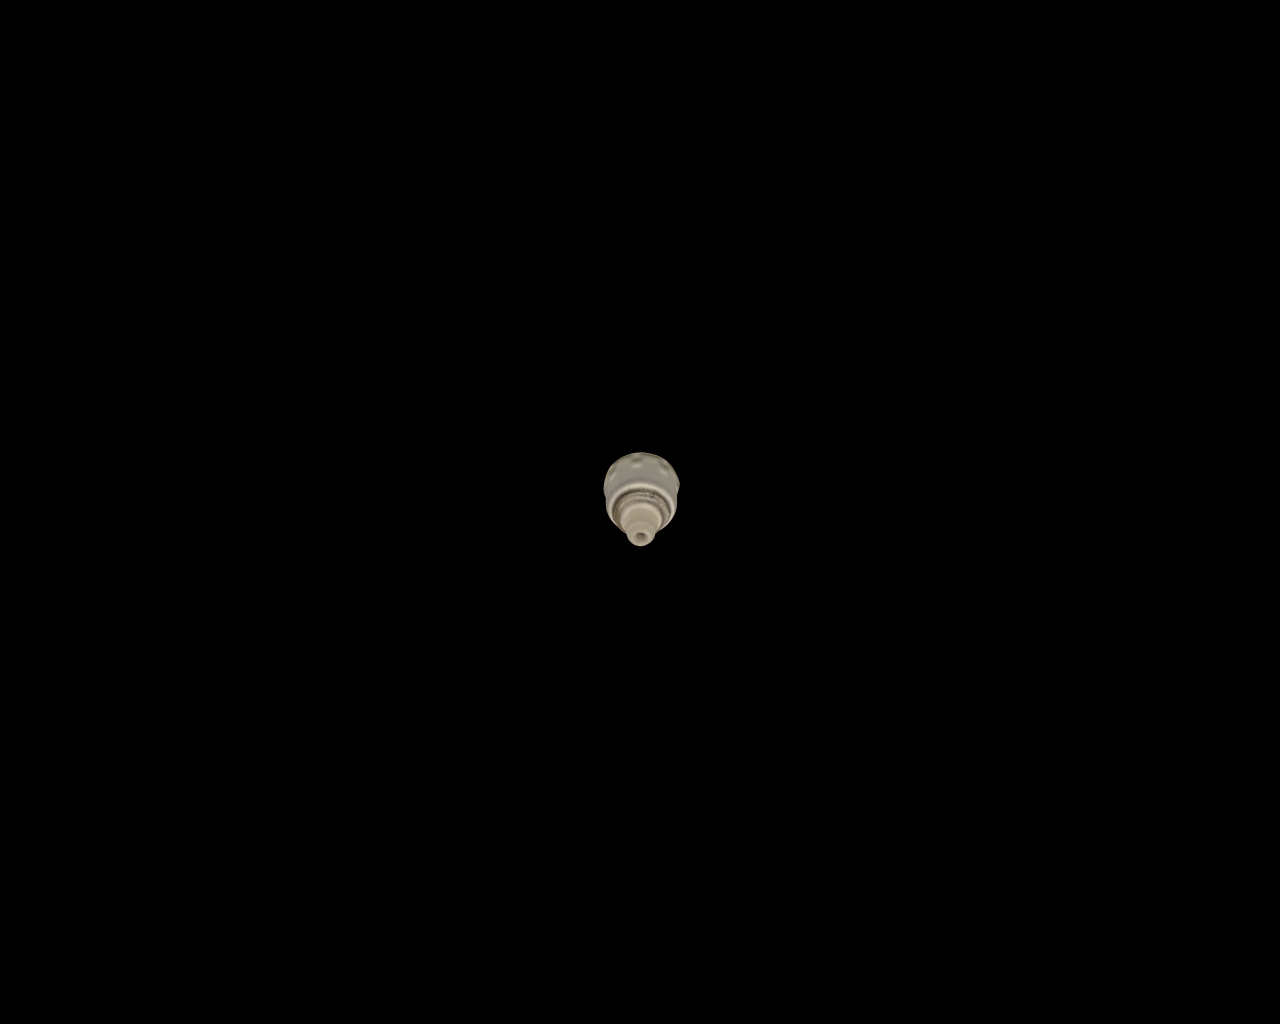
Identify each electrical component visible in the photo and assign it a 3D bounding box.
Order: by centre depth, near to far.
[{"bbox_3d":[0.001,-0.003,0.650,0.048,0.048,0.062,0,37,0],"label":"electrical component"}]
